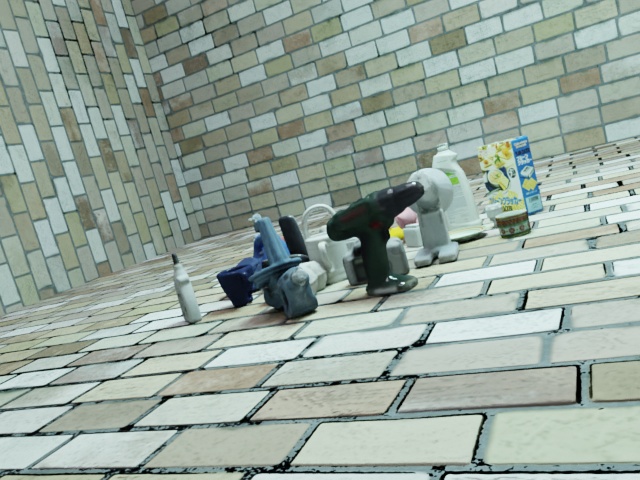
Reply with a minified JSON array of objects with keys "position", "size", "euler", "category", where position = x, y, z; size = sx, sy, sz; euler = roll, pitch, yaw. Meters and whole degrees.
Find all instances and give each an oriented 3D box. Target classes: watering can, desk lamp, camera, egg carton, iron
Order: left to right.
[{"position":[-0.164,0.038,1.756],"size":[0.119,0.141,0.257],"euler":[-19,8,-26],"category":"iron"},{"position":[-0.061,0.100,1.361],"size":[0.150,0.069,0.107],"euler":[-12,8,28],"category":"egg carton"},{"position":[0.011,0.006,1.430],"size":[0.101,0.194,0.172],"euler":[-17,8,-14],"category":"watering can"},{"position":[0.131,0.033,1.341],"size":[0.143,0.101,0.137],"euler":[-14,7,13],"category":"camera"},{"position":[0.264,-0.065,1.363],"size":[0.117,0.213,0.203],"euler":[-13,8,17],"category":"desk lamp"}]

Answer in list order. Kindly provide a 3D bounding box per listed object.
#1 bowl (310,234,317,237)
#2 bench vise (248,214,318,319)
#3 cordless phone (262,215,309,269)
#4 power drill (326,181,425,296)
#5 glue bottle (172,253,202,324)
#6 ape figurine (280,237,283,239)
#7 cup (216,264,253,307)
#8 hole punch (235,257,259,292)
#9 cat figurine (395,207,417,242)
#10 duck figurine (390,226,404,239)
[{"position":[0.015,0.022,1.778],"size":[0.167,0.075,0.167],"euler":[-15,7,2],"category":"bowl"},{"position":[-0.076,0.045,1.206],"size":[0.122,0.220,0.206],"euler":[-22,10,-42],"category":"bench vise"},{"position":[-0.091,0.029,1.498],"size":[0.147,0.185,0.094],"euler":[-11,9,30],"category":"cordless phone"},{"position":[0.128,0.001,1.165],"size":[0.228,0.208,0.076],"euler":[-11,9,32],"category":"power drill"},{"position":[-0.331,0.115,1.395],"size":[0.037,0.173,0.078],"euler":[-19,8,-25],"category":"glue bottle"},{"position":[-0.115,0.033,1.893],"size":[0.076,0.092,0.078],"euler":[-13,8,18],"category":"ape figurine"},{"position":[-0.195,0.116,1.413],"size":[0.092,0.095,0.117],"euler":[-19,8,-29],"category":"cup"},{"position":[-0.214,0.103,1.573],"size":[0.101,0.091,0.108],"euler":[-20,9,-32],"category":"hole punch"},{"position":[0.272,-0.058,1.679],"size":[0.128,0.118,0.067],"euler":[-19,8,-26],"category":"cat figurine"},{"position":[0.208,-0.035,1.759],"size":[0.105,0.086,0.077],"euler":[-17,8,-15],"category":"duck figurine"}]
